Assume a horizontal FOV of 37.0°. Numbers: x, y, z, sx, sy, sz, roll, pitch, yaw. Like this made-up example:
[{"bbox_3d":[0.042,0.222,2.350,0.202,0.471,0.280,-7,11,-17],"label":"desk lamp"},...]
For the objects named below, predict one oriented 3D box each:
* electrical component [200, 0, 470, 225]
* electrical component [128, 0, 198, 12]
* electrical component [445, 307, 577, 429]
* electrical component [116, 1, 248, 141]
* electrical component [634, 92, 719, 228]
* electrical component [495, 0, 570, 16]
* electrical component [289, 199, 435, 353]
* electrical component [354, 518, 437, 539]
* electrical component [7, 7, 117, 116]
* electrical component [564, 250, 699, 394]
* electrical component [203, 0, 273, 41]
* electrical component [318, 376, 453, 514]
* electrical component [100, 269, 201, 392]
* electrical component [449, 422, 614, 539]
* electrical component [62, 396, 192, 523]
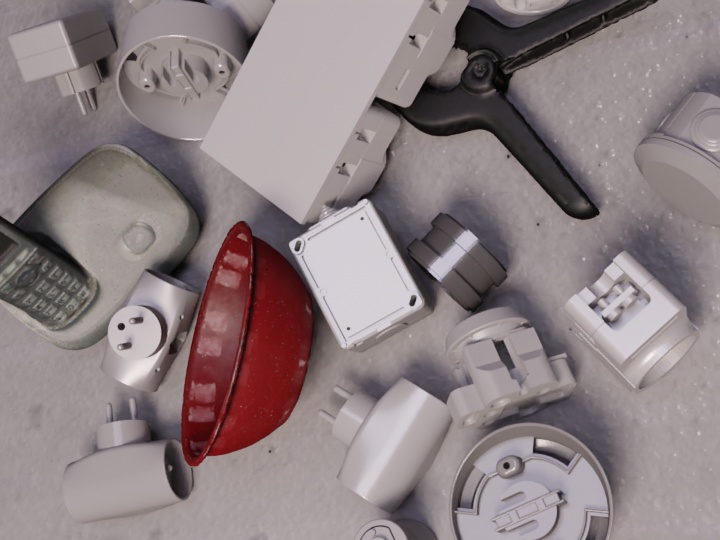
[{"bbox_3d":[-0.016,-0.135,0.743,0.105,0.060,0.186,37,105,28],"label":"electrical component"},{"bbox_3d":[-0.160,-0.220,0.840,0.042,0.064,0.081,-40,66,4],"label":"electrical component"},{"bbox_3d":[0.088,0.060,0.676,0.078,0.058,0.057,-14,63,-13],"label":"electrical component"},{"bbox_3d":[-0.128,-0.148,0.792,0.099,0.099,0.064,-10,64,14],"label":"electrical component"},{"bbox_3d":[0.215,-0.067,0.665,0.080,0.080,0.051,36,82,24],"label":"electrical component"},{"bbox_3d":[0.121,-0.214,0.755,0.055,0.055,0.047,-3,69,17],"label":"electrical component"},{"bbox_3d":[0.000,0.000,0.715,0.062,0.061,0.096,-30,77,7],"label":"electrical component"},{"bbox_3d":[0.020,0.172,0.660,0.044,0.065,0.044,-5,71,16],"label":"electrical component"},{"bbox_3d":[-0.224,-0.158,0.841,0.047,0.083,0.075,-13,108,14],"label":"electrical component"},{"bbox_3d":[0.164,0.035,0.643,0.050,0.089,0.055,-43,66,1],"label":"electrical component"},{"bbox_3d":[-0.104,-0.246,0.836,0.074,0.052,0.138,-40,66,2],"label":"electrical component"},{"bbox_3d":[0.009,0.103,0.696,0.079,0.044,0.077,30,84,23],"label":"electrical component"},{"bbox_3d":[-0.149,0.042,0.741,0.043,0.079,0.077,25,92,5],"label":"electrical component"},{"bbox_3d":[0.103,0.144,0.642,0.099,0.064,0.099,-5,72,16],"label":"electrical component"},{"bbox_3d":[-0.162,0.128,0.743,0.077,0.044,0.079,-15,70,13],"label":"electrical component"}]
